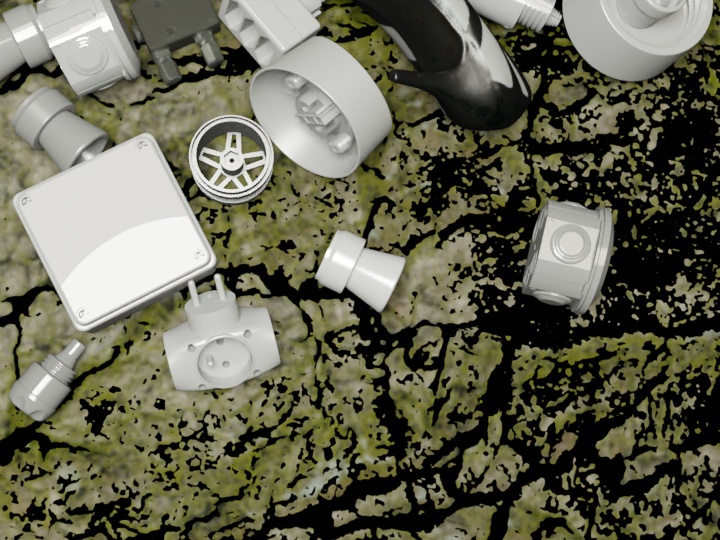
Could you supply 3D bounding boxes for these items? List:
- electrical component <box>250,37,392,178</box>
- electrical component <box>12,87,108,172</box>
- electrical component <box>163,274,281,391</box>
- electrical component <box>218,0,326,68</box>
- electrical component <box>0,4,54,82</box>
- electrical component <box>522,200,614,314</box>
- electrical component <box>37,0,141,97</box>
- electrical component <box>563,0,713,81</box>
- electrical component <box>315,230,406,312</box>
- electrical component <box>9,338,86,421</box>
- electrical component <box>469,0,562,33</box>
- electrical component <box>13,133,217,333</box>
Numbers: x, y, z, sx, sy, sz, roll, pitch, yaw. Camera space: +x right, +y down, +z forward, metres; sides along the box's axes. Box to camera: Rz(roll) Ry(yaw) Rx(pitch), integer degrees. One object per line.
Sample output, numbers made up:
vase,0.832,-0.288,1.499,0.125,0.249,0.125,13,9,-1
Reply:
electrical component,-0.027,-0.118,0.783,0.064,0.099,0.099,-42,88,-15
electrical component,-0.219,-0.101,0.786,0.055,0.045,0.045,41,81,2
electrical component,-0.103,0.041,0.769,0.077,0.044,0.079,-14,114,-7
electrical component,-0.055,-0.198,0.814,0.077,0.047,0.065,-40,88,-23
electrical component,-0.258,-0.166,0.792,0.055,0.045,0.045,-27,86,-8
electrical component,0.153,-0.011,0.793,0.051,0.080,0.080,14,81,2
electrical component,-0.196,-0.169,0.781,0.051,0.080,0.080,-24,85,-2
electrical component,0.218,-0.206,0.823,0.108,0.060,0.108,3,81,-16
electrical component,0.000,0.000,0.794,0.055,0.045,0.045,25,81,-1
electrical component,-0.220,0.076,0.768,0.035,0.035,0.061,38,78,1
electrical component,0.118,-0.210,0.833,0.081,0.043,0.043,25,81,-1
electrical component,-0.174,-0.025,0.775,0.109,0.056,0.108,-27,86,-8
